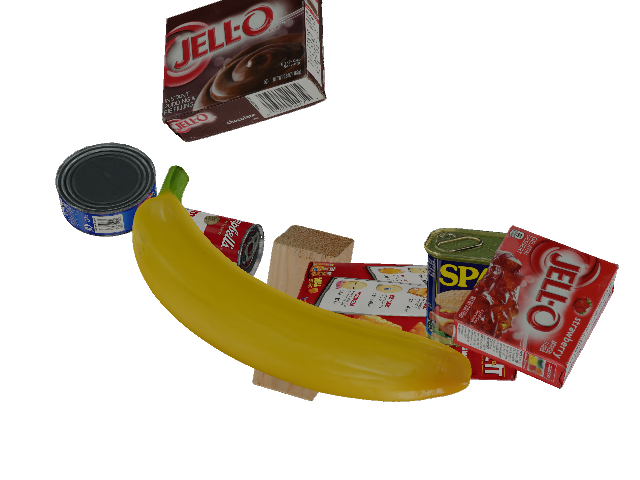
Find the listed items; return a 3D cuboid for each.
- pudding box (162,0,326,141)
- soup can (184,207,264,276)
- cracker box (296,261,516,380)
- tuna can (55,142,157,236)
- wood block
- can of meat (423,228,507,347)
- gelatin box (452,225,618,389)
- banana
[{"bbox_3d":[-0.053,-0.126,0.739,0.114,0.090,0.039,-13,-29,19],"label":"pudding box"},{"bbox_3d":[-0.125,0.003,1.247,0.102,0.068,0.068,13,4,18],"label":"soup can"},{"bbox_3d":[0.084,0.079,1.070,0.214,0.072,0.164,2,16,5],"label":"cracker box"},{"bbox_3d":[-0.185,-0.044,0.932,0.086,0.086,0.034,0,-42,-3],"label":"tuna can"},{"bbox_3d":[-0.024,0.095,1.434,0.090,0.206,0.090,14,20,13],"label":"wood block"},{"bbox_3d":[0.136,0.041,0.874,0.102,0.084,0.057,6,24,16],"label":"can of meat"},{"bbox_3d":[0.134,0.039,0.662,0.073,0.089,0.030,23,-35,23],"label":"gelatin box"},{"bbox_3d":[-0.026,0.026,0.498,0.198,0.069,0.037,34,-24,25],"label":"banana"}]
